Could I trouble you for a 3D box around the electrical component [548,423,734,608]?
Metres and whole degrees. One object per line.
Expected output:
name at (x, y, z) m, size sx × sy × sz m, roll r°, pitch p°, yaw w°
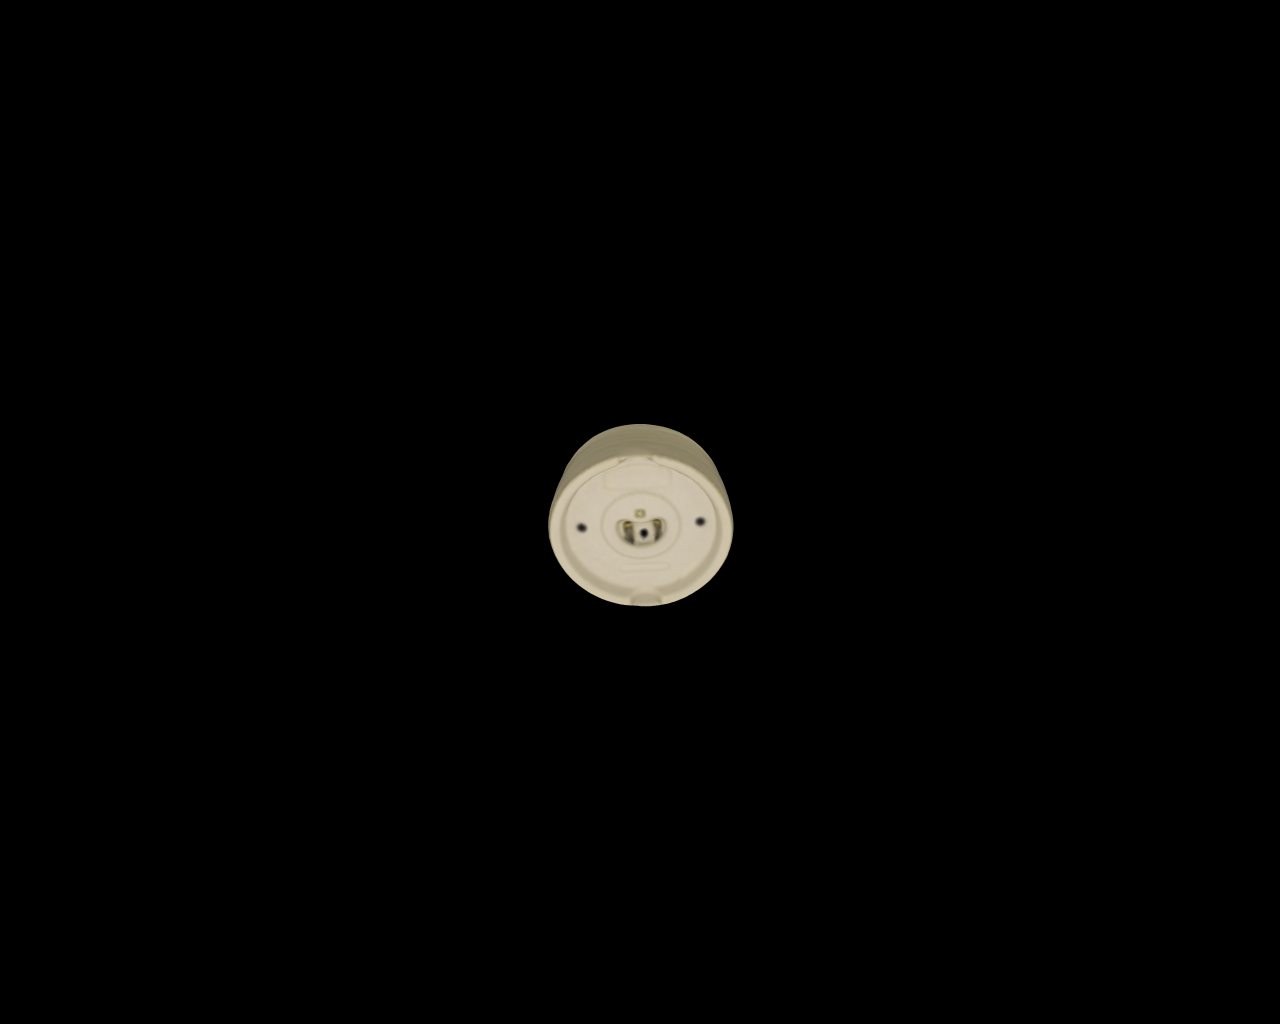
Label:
electrical component at (0.001, -0.003, 0.650) m, size 0.108 × 0.108 × 0.060 m, roll 0°, pitch 32°, yaw 0°
